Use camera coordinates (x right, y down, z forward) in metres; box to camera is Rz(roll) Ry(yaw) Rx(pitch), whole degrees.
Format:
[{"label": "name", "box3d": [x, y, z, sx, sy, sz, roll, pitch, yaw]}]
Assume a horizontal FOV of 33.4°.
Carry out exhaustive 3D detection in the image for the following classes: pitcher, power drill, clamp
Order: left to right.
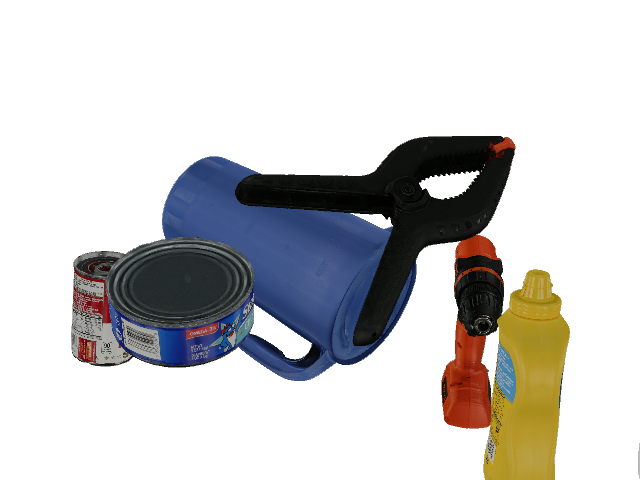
[{"label": "pitcher", "box3d": [-0.042, 0.018, 1.038, 0.243, 0.145, 0.148, 28, 30, 29]}, {"label": "clamp", "box3d": [0.064, -0.017, 0.782, 0.209, 0.165, 0.036, -21, -33, -18]}, {"label": "power drill", "box3d": [0.168, 0.108, 1.165, 0.057, 0.188, 0.184, 5, 25, 5]}]

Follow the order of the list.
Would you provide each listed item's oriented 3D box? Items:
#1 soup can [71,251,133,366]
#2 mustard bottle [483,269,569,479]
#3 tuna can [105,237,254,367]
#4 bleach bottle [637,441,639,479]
[{"label": "soup can", "box3d": [-0.223, 0.071, 1.104, 0.068, 0.102, 0.068, 6, 20, -2]}, {"label": "mustard bottle", "box3d": [0.171, 0.117, 0.883, 0.058, 0.192, 0.096, 2, 17, 1]}, {"label": "tuna can", "box3d": [-0.081, 0.035, 0.624, 0.086, 0.034, 0.086, 0, 34, 0]}, {"label": "bleach bottle", "box3d": [0.283, 0.094, 0.708, 0.103, 0.068, 0.250, 12, 23, 24]}]
